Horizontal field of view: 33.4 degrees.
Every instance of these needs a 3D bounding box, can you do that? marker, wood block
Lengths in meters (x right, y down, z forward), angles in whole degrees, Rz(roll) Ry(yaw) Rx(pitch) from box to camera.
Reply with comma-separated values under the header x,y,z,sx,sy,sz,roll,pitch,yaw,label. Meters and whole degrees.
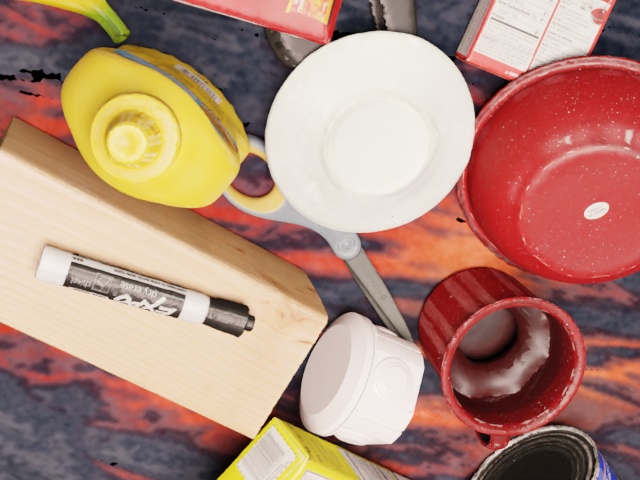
x,y,z,sx,sy,sz,roll,pitch,yaw,label
-0.093,0.029,0.577,0.121,0.020,0.020,18,104,-16,marker
-0.111,0.022,0.631,0.206,0.090,0.091,28,101,-18,wood block

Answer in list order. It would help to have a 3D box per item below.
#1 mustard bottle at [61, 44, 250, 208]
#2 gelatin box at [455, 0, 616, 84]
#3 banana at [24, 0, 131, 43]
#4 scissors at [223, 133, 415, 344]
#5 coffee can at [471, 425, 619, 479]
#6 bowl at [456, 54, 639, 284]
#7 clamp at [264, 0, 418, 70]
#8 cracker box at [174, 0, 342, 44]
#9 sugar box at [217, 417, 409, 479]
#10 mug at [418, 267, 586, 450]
x,y,z,sx,sy,sz,roll,pitch,yaw,label
-0.084,-0.059,0.549,0.096,0.191,0.058,41,97,-8,mustard bottle
0.135,-0.139,0.656,0.073,0.030,0.089,20,104,-14,gelatin box
-0.208,-0.132,0.584,0.197,0.037,0.069,-8,84,-3,banana
-0.004,0.001,0.683,0.096,0.016,0.202,-17,110,-3,scissors
0.179,0.213,0.738,0.103,0.103,0.140,-36,110,2,coffee can
0.166,-0.029,0.657,0.162,0.055,0.162,2,121,3,bowl
-0.017,-0.157,0.616,0.164,0.036,0.210,-33,113,-3,clamp
-0.078,-0.204,0.519,0.213,0.072,0.164,12,98,-22,cracker box
0.002,0.182,0.690,0.093,0.048,0.176,-47,139,6,sugar box
0.112,0.078,0.693,0.093,0.081,0.117,-5,108,-9,mug
